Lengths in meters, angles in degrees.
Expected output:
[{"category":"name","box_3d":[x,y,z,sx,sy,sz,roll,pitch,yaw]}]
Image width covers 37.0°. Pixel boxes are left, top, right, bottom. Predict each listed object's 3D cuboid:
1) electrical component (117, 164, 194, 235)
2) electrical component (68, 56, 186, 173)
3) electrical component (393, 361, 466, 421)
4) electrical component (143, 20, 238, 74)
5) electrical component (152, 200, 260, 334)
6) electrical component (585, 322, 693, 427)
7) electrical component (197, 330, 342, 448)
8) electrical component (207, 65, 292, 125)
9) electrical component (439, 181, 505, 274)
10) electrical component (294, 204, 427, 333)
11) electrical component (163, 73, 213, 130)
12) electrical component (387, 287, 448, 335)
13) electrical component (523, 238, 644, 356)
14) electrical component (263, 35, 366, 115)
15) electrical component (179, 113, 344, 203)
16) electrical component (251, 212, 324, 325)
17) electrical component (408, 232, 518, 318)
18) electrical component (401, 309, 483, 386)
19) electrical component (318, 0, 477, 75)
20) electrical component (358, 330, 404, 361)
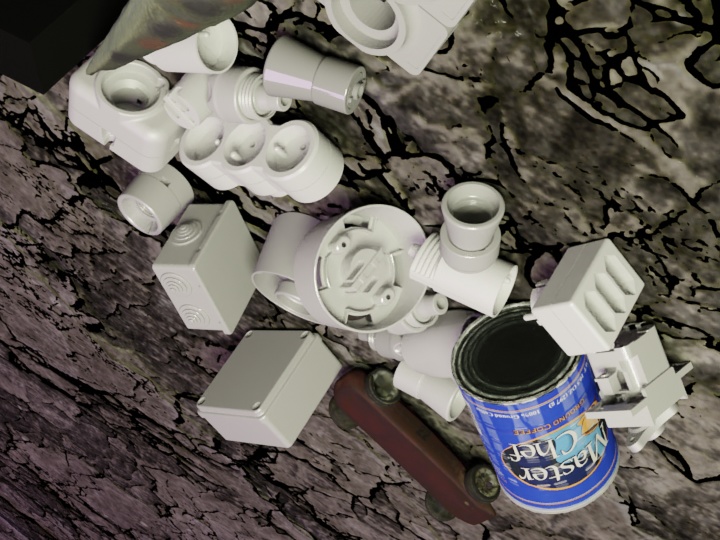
[{"category":"electrical component","box_3d":[-0.189,-0.065,0.987,0.055,0.047,0.055,25,147,18]},{"category":"electrical component","box_3d":[-0.192,-0.134,0.891,0.095,0.053,0.059,34,149,3]},{"category":"electrical component","box_3d":[0.063,0.103,0.972,0.065,0.044,0.044,26,148,25]},{"category":"electrical component","box_3d":[-0.135,-0.169,0.799,0.081,0.043,0.043,10,140,37]},{"category":"electrical component","box_3d":[-0.136,-0.003,0.971,0.048,0.099,0.099,1,136,25]},{"category":"electrical component","box_3d":[0.198,0.075,0.777,0.042,0.081,0.063,-12,102,51]},{"category":"electrical component","box_3d":[-0.091,0.116,1.076,0.109,0.108,0.056,-3,134,46]},{"category":"electrical component","box_3d":[-0.080,-0.129,0.799,0.062,0.043,0.043,12,141,33]},{"category":"electrical component","box_3d":[0.080,-0.030,0.774,0.045,0.045,0.055,24,147,19]},{"category":"electrical component","box_3d":[0.000,0.000,0.846,0.099,0.099,0.064,51,152,-22]},{"category":"electrical component","box_3d":[-0.124,-0.136,0.830,0.040,0.046,0.040,25,147,18]},{"category":"electrical component","box_3d":[0.045,0.031,0.890,0.062,0.043,0.043,-10,126,49]},{"category":"electrical component","box_3d":[0.147,0.022,0.757,0.047,0.065,0.077,48,147,-19]},{"category":"electrical component","box_3d":[-0.029,-0.133,0.748,0.065,0.044,0.044,21,146,16]},{"category":"electrical component","box_3d":[-0.070,-0.082,0.846,0.138,0.052,0.074,11,163,36]},{"category":"electrical component","box_3d":[-0.045,0.003,0.945,0.099,0.064,0.099,23,159,9]},{"category":"electrical component","box_3d":[0.074,0.000,0.821,0.081,0.043,0.043,25,147,19]},{"category":"electrical component","box_3d":[0.086,0.075,0.908,0.079,0.043,0.077,49,147,-19]},{"category":"electrical component","box_3d":[0.036,-0.186,0.592,0.089,0.061,0.150,38,149,-3]},{"category":"electrical component","box_3d":[0.024,0.061,0.959,0.061,0.035,0.035,7,138,42]}]
